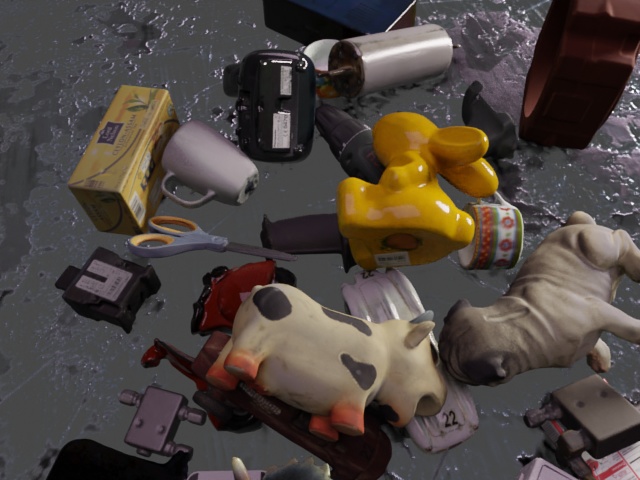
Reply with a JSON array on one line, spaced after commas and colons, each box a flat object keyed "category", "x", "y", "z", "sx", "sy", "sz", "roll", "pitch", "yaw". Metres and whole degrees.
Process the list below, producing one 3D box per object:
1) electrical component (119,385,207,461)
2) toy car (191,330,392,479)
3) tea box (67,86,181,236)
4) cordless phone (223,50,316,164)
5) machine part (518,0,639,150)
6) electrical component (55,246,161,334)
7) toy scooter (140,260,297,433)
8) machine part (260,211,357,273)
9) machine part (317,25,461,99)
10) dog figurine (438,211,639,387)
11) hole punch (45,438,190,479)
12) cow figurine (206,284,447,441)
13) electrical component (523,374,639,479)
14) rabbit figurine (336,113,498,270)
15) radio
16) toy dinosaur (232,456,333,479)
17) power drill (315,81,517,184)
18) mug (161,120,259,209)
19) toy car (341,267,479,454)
[{"category": "electrical component", "x": -0.162, "y": 0.181, "z": 0.532, "sx": 0.094, "sy": 0.021, "sz": 0.063, "roll": 13, "pitch": 59, "yaw": 11}, {"category": "toy car", "x": -0.021, "y": 0.152, "z": 0.485, "sx": 0.202, "sy": 0.053, "sz": 0.089, "roll": 36, "pitch": 72, "yaw": -7}, {"category": "tea box", "x": -0.236, "y": -0.100, "z": 0.677, "sx": 0.068, "sy": 0.098, "sz": 0.170, "roll": 7, "pitch": 56, "yaw": 7}, {"category": "cordless phone", "x": -0.090, "y": -0.181, "z": 0.735, "sx": 0.089, "sy": 0.146, "sz": 0.184, "roll": -7, "pitch": 15, "yaw": -37}, {"category": "machine part", "x": 0.322, "y": -0.229, "z": 0.666, "sx": 0.087, "sy": 0.200, "sz": 0.201, "roll": 13, "pitch": 58, "yaw": 9}, {"category": "electrical component", "x": -0.250, "y": 0.050, "z": 0.609, "sx": 0.119, "sy": 0.047, "sz": 0.075, "roll": 21, "pitch": 60, "yaw": 15}, {"category": "toy scooter", "x": -0.104, "y": 0.096, "z": 0.553, "sx": 0.135, "sy": 0.075, "sz": 0.184, "roll": 11, "pitch": 62, "yaw": 6}, {"category": "machine part", "x": -0.001, "y": -0.002, "z": 0.634, "sx": 0.139, "sy": 0.039, "sz": 0.084, "roll": -1, "pitch": 62, "yaw": 1}, {"category": "machine part", "x": 0.099, "y": -0.248, "z": 0.743, "sx": 0.243, "sy": 0.079, "sz": 0.079, "roll": -23, "pitch": 57, "yaw": -30}, {"category": "dog figurine", "x": 0.200, "y": 0.050, "z": 0.511, "sx": 0.191, "sy": 0.121, "sz": 0.172, "roll": 4, "pitch": 55, "yaw": -13}, {"category": "hole punch", "x": -0.191, "y": 0.243, "z": 0.466, "sx": 0.116, "sy": 0.092, "sz": 0.142, "roll": 28, "pitch": 55, "yaw": -14}, {"category": "cow figurine", "x": 0.020, "y": 0.098, "z": 0.455, "sx": 0.195, "sy": 0.085, "sz": 0.127, "roll": 27, "pitch": 60, "yaw": -10}, {"category": "electrical component", "x": 0.244, "y": 0.165, "z": 0.471, "sx": 0.102, "sy": 0.045, "sz": 0.078, "roll": -22, "pitch": 29, "yaw": -15}, {"category": "rabbit figurine", "x": 0.096, "y": -0.069, "z": 0.560, "sx": 0.162, "sy": 0.121, "sz": 0.173, "roll": -12, "pitch": 54, "yaw": 22}, {"category": "radio", "x": 0.031, "y": -0.360, "z": 0.848, "sx": 0.230, "sy": 0.073, "sz": 0.131, "roll": 33, "pitch": 64, "yaw": 20}, {"category": "toy dinosaur", "x": 0.072, "y": 0.251, "z": 0.398, "sx": 0.405, "sy": 0.131, "sz": 0.192, "roll": 9, "pitch": 47, "yaw": -26}, {"category": "power drill", "x": 0.126, "y": -0.128, "z": 0.685, "sx": 0.207, "sy": 0.085, "sz": 0.232, "roll": -22, "pitch": 60, "yaw": -15}, {"category": "mug", "x": -0.138, "y": -0.083, "z": 0.671, "sx": 0.107, "sy": 0.080, "sz": 0.109, "roll": 29, "pitch": 59, "yaw": 10}, {"category": "toy car", "x": 0.085, "y": 0.111, "z": 0.543, "sx": 0.073, "sy": 0.056, "sz": 0.202, "roll": -20, "pitch": 58, "yaw": -9}]
